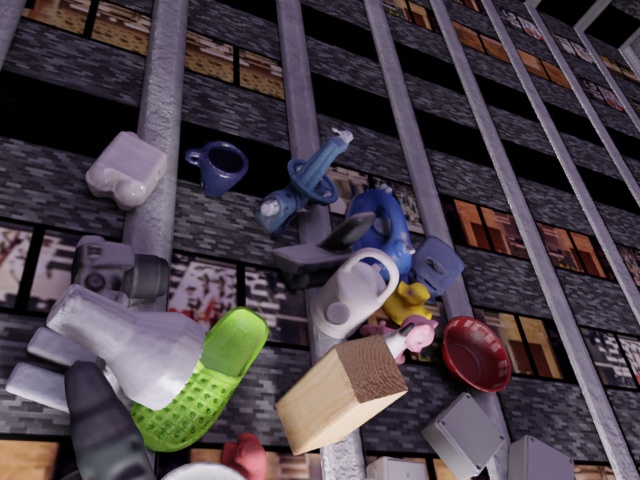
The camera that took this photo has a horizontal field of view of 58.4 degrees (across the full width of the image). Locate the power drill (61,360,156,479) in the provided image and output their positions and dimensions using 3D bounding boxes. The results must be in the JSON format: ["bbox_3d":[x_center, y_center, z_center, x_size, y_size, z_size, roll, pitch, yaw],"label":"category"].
[{"bbox_3d":[-0.242,0.272,0.641,0.076,0.208,0.229,-19,66,-41],"label":"power drill"}]

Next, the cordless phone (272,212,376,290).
[{"bbox_3d":[0.010,0.004,1.042,0.148,0.185,0.094,-11,61,-38],"label":"cordless phone"}]

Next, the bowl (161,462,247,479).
[{"bbox_3d":[-0.152,0.371,0.713,0.168,0.074,0.167,18,47,-20],"label":"bowl"}]

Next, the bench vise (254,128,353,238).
[{"bbox_3d":[-0.018,-0.104,1.088,0.121,0.219,0.207,33,44,-5],"label":"bench vise"}]

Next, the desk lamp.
[{"bbox_3d":[-0.270,0.146,0.723,0.203,0.213,0.118,24,45,-14],"label":"desk lamp"}]

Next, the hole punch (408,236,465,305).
[{"bbox_3d":[0.236,0.063,1.207,0.108,0.091,0.101,42,44,5],"label":"hole punch"}]

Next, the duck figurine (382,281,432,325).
[{"bbox_3d":[0.183,0.122,1.127,0.104,0.086,0.078,36,44,-2],"label":"duck figurine"}]

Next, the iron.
[{"bbox_3d":[0.127,-0.030,1.177,0.119,0.141,0.258,8,51,-27],"label":"iron"}]

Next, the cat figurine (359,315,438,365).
[{"bbox_3d":[0.151,0.170,1.044,0.128,0.117,0.067,15,48,-22],"label":"cat figurine"}]

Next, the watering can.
[{"bbox_3d":[0.065,0.091,0.999,0.101,0.193,0.173,26,45,-11],"label":"watering can"}]

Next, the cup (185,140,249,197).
[{"bbox_3d":[-0.204,-0.128,1.079,0.118,0.095,0.091,10,50,-26],"label":"cup"}]

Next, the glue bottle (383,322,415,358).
[{"bbox_3d":[0.111,0.184,0.966,0.078,0.173,0.037,-10,60,-38],"label":"glue bottle"}]

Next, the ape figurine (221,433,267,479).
[{"bbox_3d":[-0.101,0.304,0.789,0.076,0.092,0.078,47,44,9],"label":"ape figurine"}]

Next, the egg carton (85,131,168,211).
[{"bbox_3d":[-0.336,-0.123,1.008,0.107,0.069,0.150,26,45,-12],"label":"egg carton"}]

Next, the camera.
[{"bbox_3d":[-0.296,0.062,0.858,0.137,0.100,0.143,5,52,-29],"label":"camera"}]
